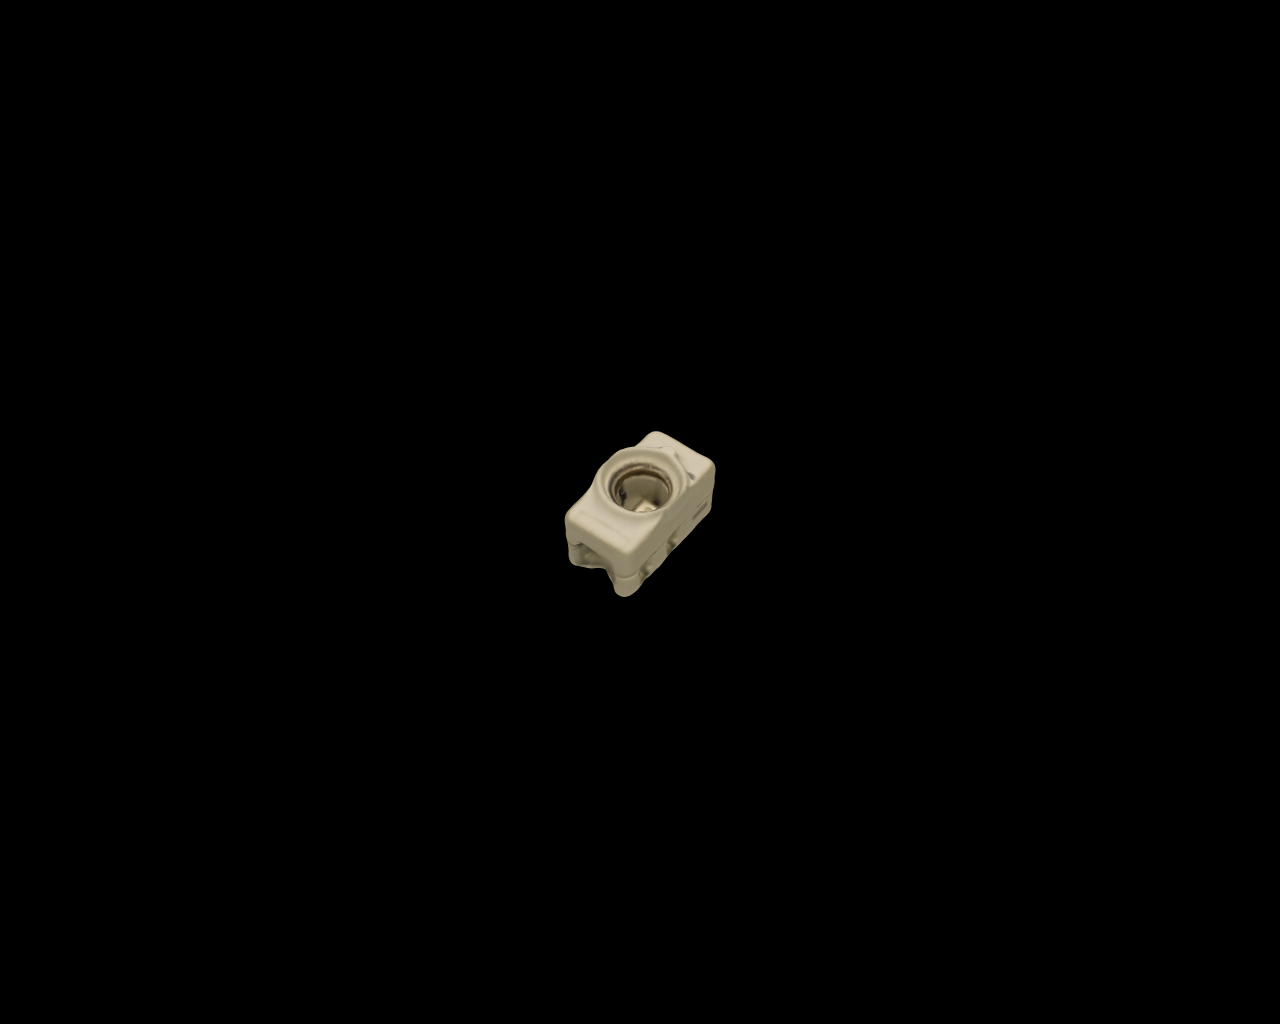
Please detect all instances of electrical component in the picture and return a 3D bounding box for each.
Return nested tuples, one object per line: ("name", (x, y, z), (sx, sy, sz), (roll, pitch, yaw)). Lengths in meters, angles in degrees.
("electrical component", (0.001, -0.003, 0.650), (0.050, 0.090, 0.055), (32, -32, 22))
